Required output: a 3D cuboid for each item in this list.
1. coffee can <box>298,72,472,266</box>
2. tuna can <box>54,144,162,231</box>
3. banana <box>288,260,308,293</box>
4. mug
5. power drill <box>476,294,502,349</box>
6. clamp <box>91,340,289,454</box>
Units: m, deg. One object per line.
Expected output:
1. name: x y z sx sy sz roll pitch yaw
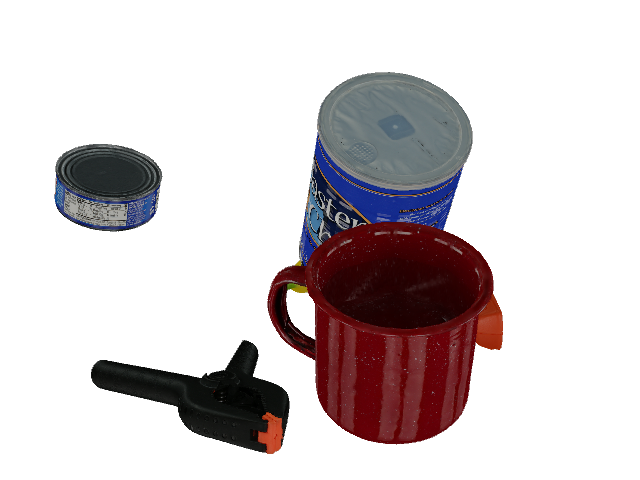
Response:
1. coffee can: 0.042 -0.032 0.751 0.102 0.103 0.140 0 -38 -8
2. tuna can: -0.174 -0.044 0.876 0.086 0.034 0.086 9 33 -6
3. banana: 0.044 -0.005 0.979 0.198 0.037 0.069 -36 4 1
4. mug: 0.027 0.047 0.551 0.117 0.081 0.093 12 37 16
5. power drill: 0.107 0.094 1.206 0.187 0.057 0.184 -3 27 -3
6. clamp: -0.082 0.131 0.929 0.164 0.036 0.210 -9 16 -37
